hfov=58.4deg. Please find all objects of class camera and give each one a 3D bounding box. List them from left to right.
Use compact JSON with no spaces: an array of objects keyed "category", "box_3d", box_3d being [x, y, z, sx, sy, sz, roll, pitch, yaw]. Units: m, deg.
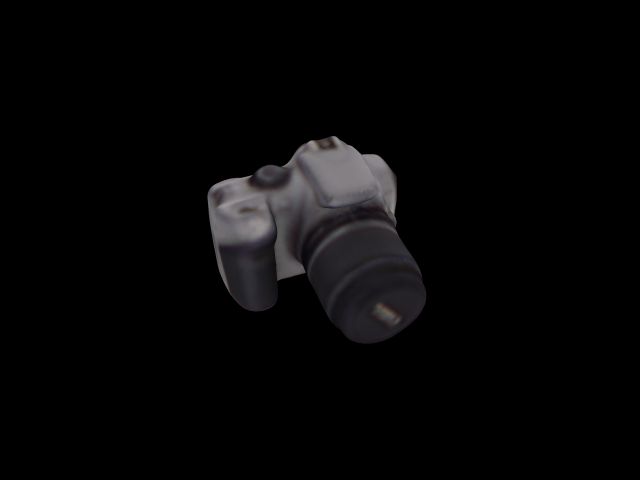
[{"category":"camera","box_3d":[0.004,0.001,0.400,0.143,0.101,0.136,-15,46,-15]}]
